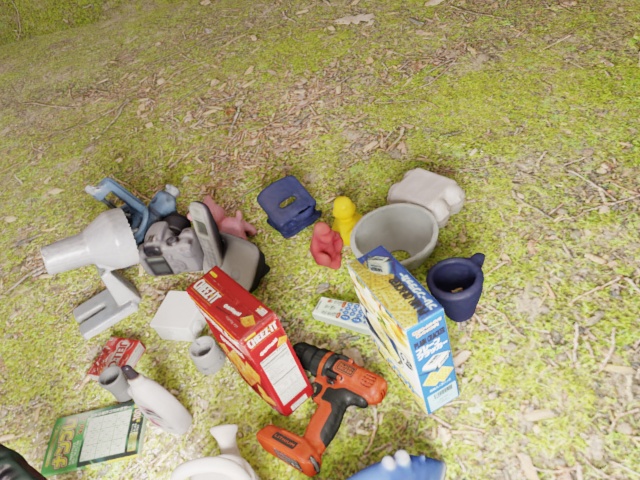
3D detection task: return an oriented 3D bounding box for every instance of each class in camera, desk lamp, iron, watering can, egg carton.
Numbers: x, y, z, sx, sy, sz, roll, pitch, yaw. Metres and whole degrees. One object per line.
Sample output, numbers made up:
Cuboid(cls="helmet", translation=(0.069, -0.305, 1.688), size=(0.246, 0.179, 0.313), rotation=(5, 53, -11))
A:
Cuboid(cls="camera", translation=(-0.318, -0.003, 1.255), size=(0.143, 0.101, 0.137), rotation=(-7, 43, 15))
Cuboid(cls="desk lamp", translation=(-0.441, 0.061, 1.149), size=(0.203, 0.214, 0.117), rotation=(-34, 43, -15))
Cuboid(cls="iron", translation=(0.053, 0.334, 0.719), size=(0.259, 0.142, 0.118), rotation=(-35, 43, -16))
Cuboid(cls="watering can", translation=(-0.130, 0.330, 0.754), size=(0.101, 0.194, 0.172), rotation=(-27, 42, -8))
Cuboid(cls="egg carton", translation=(0.213, -0.086, 1.162), size=(0.149, 0.069, 0.107), rotation=(27, 59, 40))

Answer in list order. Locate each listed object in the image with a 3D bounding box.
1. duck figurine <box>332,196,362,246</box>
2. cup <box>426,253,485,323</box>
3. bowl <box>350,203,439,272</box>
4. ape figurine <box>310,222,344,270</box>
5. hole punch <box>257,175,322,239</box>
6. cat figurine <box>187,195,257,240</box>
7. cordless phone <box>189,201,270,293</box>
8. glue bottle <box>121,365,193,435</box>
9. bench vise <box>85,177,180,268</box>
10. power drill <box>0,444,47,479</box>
Cuboid(cls="duck figurine", translation=(0.055, -0.046, 1.168), size=(0.077, 0.086, 0.104), rotation=(-20, 41, 0))
Cuboid(cls="cup", translation=(0.236, 0.082, 0.953), size=(0.118, 0.095, 0.091), rotation=(-40, 45, -21))
Cuboid(cls="bowl", translation=(0.144, 0.010, 1.081), size=(0.167, 0.075, 0.167), rotation=(-11, 42, 10))
Cuboid(cls="ape figurine", translation=(0.010, 0.004, 1.127), size=(0.078, 0.092, 0.075), rotation=(-42, 46, -23))
Cuboid(cls="hole punch", translation=(-0.066, -0.075, 1.242), size=(0.109, 0.091, 0.100), rotation=(-35, 43, -16))
Cuboid(cls="cat figurine", translation=(-0.217, -0.045, 1.248), size=(0.127, 0.118, 0.067), rotation=(3, 46, 24))
Cuboid(cls="cordless phone", translation=(-0.188, 0.011, 1.126), size=(0.147, 0.185, 0.094), rotation=(15, 52, 33))
Cuboid(cls="glue bottle", translation=(-0.270, 0.249, 0.911), size=(0.078, 0.173, 0.037), rotation=(5, 47, 25))
Cuboid(cls="bench vise", translation=(-0.419, -0.072, 1.279), size=(0.121, 0.220, 0.208), rotation=(7, 48, 27))
Cuboid(cls="power drill", translation=(-0.405, 0.369, 0.809), size=(0.228, 0.209, 0.076), rotation=(14, 51, 32))
